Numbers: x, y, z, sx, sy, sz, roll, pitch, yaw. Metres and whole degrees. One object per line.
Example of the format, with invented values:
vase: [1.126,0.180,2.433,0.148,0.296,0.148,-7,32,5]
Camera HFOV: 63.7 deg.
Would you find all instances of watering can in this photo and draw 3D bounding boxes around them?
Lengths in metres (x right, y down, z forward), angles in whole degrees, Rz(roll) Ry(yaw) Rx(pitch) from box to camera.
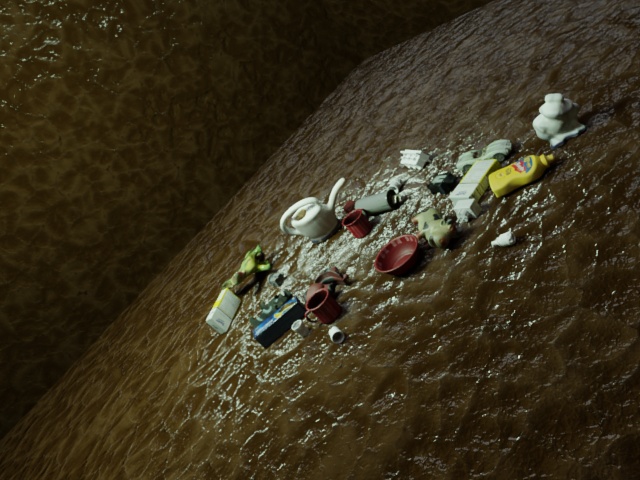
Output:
watering can: [0.006,-0.105,2.096,0.345,0.106,0.221,-31,-46,19]

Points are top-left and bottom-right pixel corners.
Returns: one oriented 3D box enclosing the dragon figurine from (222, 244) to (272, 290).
dragon figurine: [-0.341,0.132,2.292,0.244,0.122,0.409,-34,5,-8]

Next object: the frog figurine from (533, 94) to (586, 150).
frog figurine: [0.711,-0.377,1.561,0.136,0.157,0.125,-23,27,36]
